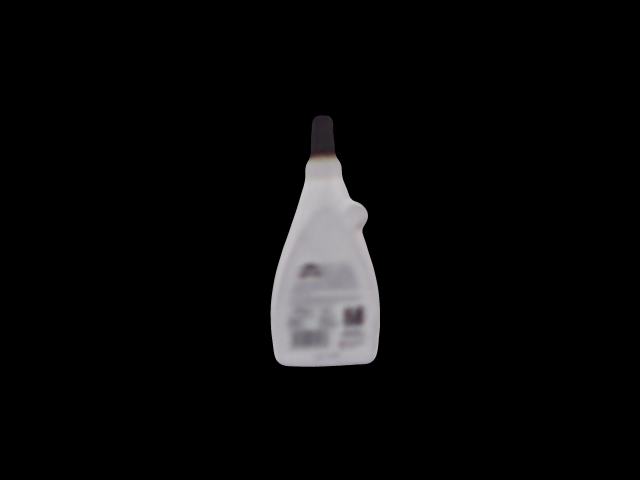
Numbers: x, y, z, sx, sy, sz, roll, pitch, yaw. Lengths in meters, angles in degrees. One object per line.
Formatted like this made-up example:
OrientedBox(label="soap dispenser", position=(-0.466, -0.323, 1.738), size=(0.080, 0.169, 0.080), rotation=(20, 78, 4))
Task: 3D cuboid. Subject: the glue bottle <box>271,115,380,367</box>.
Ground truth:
OrientedBox(label="glue bottle", position=(0.004, 0.001, 0.400), size=(0.078, 0.173, 0.037), rotation=(-1, 11, -3))
